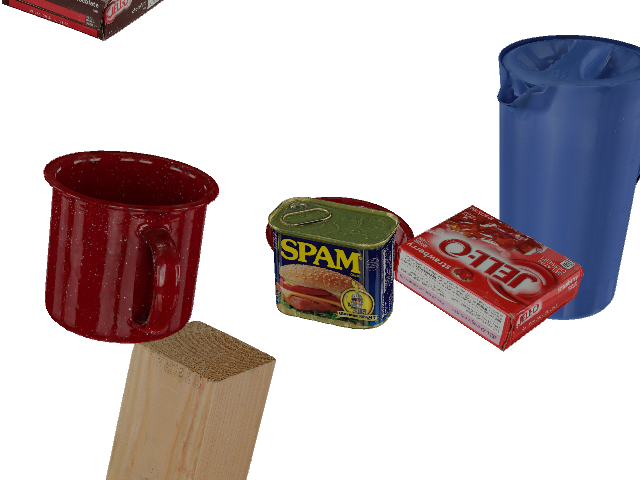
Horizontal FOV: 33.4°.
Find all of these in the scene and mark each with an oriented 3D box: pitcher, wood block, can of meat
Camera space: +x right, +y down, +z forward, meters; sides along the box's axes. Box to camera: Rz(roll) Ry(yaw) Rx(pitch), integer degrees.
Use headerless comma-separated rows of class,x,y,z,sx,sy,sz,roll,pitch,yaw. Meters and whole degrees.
pitcher,0.231,-0.058,0.966,0.149,0.243,0.145,3,30,9
wood block,-0.119,0.185,0.916,0.090,0.206,0.090,23,19,26
can of meat,0.011,0.019,0.863,0.102,0.084,0.057,11,32,20

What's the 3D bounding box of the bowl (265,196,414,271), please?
bowl,0.020,0.014,1.167,0.162,0.055,0.162,3,33,-2

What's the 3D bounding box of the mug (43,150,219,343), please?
mug,-0.101,0.008,0.573,0.093,0.081,0.117,-3,24,-30

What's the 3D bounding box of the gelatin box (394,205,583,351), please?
gelatin box,0.102,0.020,0.651,0.073,0.030,0.089,-27,47,-37

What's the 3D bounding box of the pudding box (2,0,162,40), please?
pudding box,-0.175,-0.200,0.817,0.090,0.039,0.113,22,35,11
